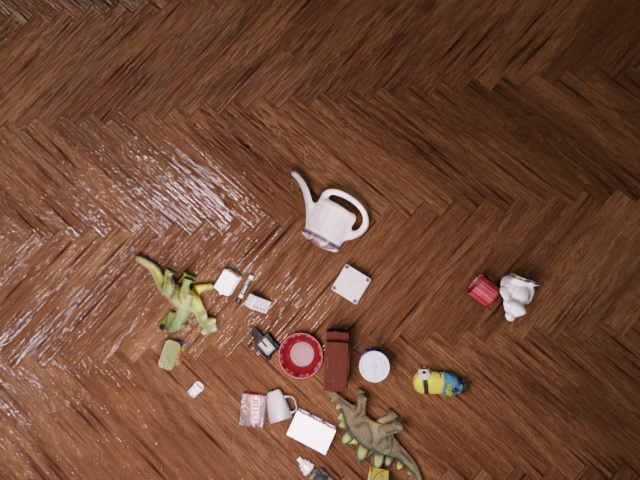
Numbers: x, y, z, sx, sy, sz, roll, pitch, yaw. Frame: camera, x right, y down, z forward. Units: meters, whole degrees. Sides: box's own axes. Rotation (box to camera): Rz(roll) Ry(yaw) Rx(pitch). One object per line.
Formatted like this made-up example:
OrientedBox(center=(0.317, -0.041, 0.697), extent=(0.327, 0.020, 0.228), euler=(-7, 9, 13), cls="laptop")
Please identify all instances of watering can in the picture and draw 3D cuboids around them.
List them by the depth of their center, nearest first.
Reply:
OrientedBox(center=(0.006, -0.096, 1.903), extent=(0.348, 0.103, 0.225), euler=(29, 86, 7), cls="watering can")

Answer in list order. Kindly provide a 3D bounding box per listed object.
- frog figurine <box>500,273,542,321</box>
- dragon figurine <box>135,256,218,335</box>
OrientedBox(center=(0.683, 0.202, 1.803), extent=(0.124, 0.137, 0.159), euler=(27, 98, 51), cls="frog figurine")
OrientedBox(center=(-0.541, 0.231, 1.906), extent=(0.412, 0.122, 0.242), euler=(20, 92, 16), cls="dragon figurine")
